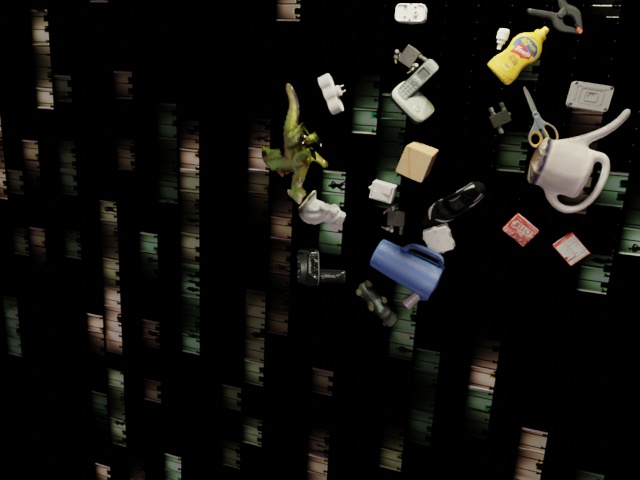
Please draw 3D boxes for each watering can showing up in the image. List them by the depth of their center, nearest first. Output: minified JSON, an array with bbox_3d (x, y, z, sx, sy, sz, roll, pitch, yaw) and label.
[{"bbox_3d":[0.778,-0.255,1.577,0.225,0.105,0.342,21,109,13],"label":"watering can"}]

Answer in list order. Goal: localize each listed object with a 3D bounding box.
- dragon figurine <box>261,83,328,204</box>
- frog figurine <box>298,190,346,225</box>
[{"bbox_3d":[-0.119,-0.331,1.864,0.241,0.123,0.409,-19,94,29],"label":"dragon figurine"},{"bbox_3d":[0.006,-0.094,1.866,0.159,0.125,0.135,40,145,-4],"label":"frog figurine"}]
